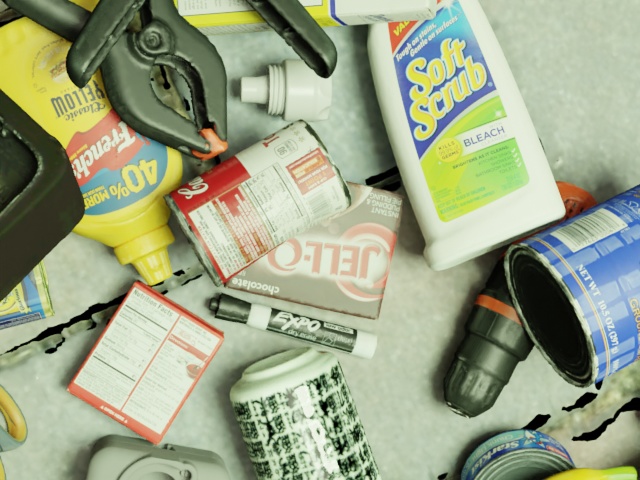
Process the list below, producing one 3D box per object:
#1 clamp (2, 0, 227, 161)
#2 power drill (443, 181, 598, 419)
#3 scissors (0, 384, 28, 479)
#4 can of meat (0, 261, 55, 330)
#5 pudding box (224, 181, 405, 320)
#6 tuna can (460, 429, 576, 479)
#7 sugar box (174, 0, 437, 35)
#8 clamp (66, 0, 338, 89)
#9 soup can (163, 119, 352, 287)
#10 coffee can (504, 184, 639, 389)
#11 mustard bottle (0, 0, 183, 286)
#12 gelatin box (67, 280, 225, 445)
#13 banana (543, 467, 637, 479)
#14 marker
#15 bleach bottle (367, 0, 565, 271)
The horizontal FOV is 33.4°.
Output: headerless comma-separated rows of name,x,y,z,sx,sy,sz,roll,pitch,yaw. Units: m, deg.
clamp,-0.121,-0.122,0.673,0.120,0.039,0.171,-26,91,-17
power drill,0.199,0.076,0.768,0.187,0.057,0.184,30,86,-8
scissors,-0.237,0.095,0.639,0.016,0.201,0.096,-19,54,13
can of meat,-0.226,0.014,0.698,0.084,0.057,0.102,-14,93,-11
pudding box,-0.005,0.001,0.743,0.113,0.039,0.090,12,88,-9
tuna can,0.143,0.179,0.759,0.086,0.034,0.086,-1,109,-3
sugar box,-0.012,-0.188,0.706,0.176,0.048,0.093,0,92,12
clamp,-0.089,-0.187,0.657,0.164,0.036,0.210,-11,80,-17
soup can,-0.039,-0.024,0.682,0.102,0.068,0.068,-31,95,-7
coffee can,0.206,0.020,0.692,0.140,0.103,0.103,-25,94,-10
mustard bottle,-0.146,-0.059,0.710,0.096,0.058,0.191,-25,95,-11
gelatin box,-0.118,0.083,0.730,0.073,0.030,0.089,32,86,-7
banana,0.138,0.224,0.734,0.069,0.037,0.198,27,112,-10
marker,-0.019,0.060,0.751,0.121,0.020,0.020,16,88,-9
bleach bottle,0.076,-0.112,0.733,0.102,0.068,0.251,-23,82,7
